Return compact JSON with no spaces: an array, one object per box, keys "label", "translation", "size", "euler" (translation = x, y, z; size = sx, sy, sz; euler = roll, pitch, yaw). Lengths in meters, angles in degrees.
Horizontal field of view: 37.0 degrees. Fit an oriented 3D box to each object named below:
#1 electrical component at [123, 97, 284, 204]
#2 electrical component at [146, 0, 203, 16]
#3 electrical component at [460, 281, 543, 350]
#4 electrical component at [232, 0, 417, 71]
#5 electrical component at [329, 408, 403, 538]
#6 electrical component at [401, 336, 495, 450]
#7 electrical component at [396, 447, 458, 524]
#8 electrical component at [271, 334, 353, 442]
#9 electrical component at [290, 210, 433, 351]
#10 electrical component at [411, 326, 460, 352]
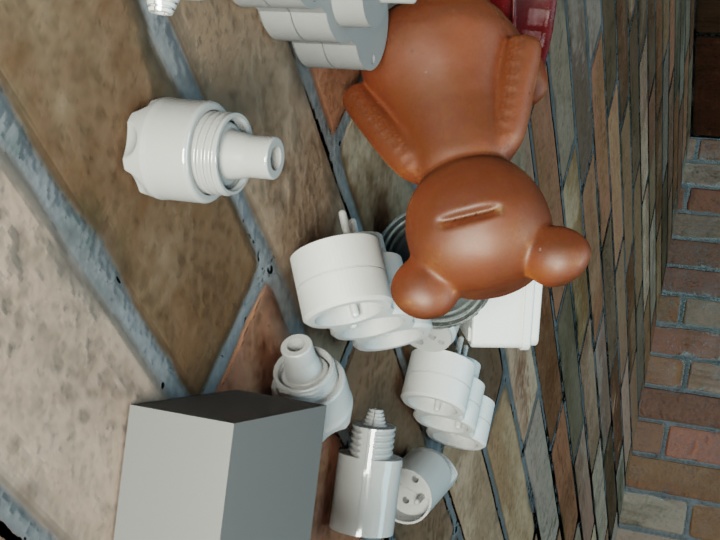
[{"label":"electrical component","translation":[-0.063,-0.049,0.446],"size":[0.043,0.062,0.043],"euler":[7,90,-70]},{"label":"electrical component","translation":[-0.073,-0.140,0.417],"size":[0.043,0.043,0.081],"euler":[5,92,-70]},{"label":"electrical component","translation":[0.111,-0.001,0.884],"size":[0.108,0.056,0.108],"euler":[-108,-161,-76]},{"label":"electrical component","translation":[-0.009,-0.141,0.543],"size":[0.138,0.074,0.052],"euler":[26,72,-69]},{"label":"electrical component","translation":[0.006,0.133,0.716],"size":[0.043,0.043,0.081],"euler":[9,88,-70]},{"label":"electrical component","translation":[0.077,0.091,0.879],"size":[0.138,0.052,0.073],"euler":[58,44,-59]},{"label":"electrical component","translation":[0.047,0.162,0.836],"size":[0.081,0.043,0.043],"euler":[-21,116,-67]},{"label":"electrical component","translation":[-0.029,0.063,0.601],"size":[0.043,0.043,0.062],"euler":[-64,151,-41]},{"label":"electrical component","translation":[0.000,0.000,0.648],"size":[0.138,0.052,0.073],"euler":[35,40,-67]},{"label":"electrical component","translation":[0.058,0.029,0.819],"size":[0.045,0.045,0.055],"euler":[78,28,-42]}]
